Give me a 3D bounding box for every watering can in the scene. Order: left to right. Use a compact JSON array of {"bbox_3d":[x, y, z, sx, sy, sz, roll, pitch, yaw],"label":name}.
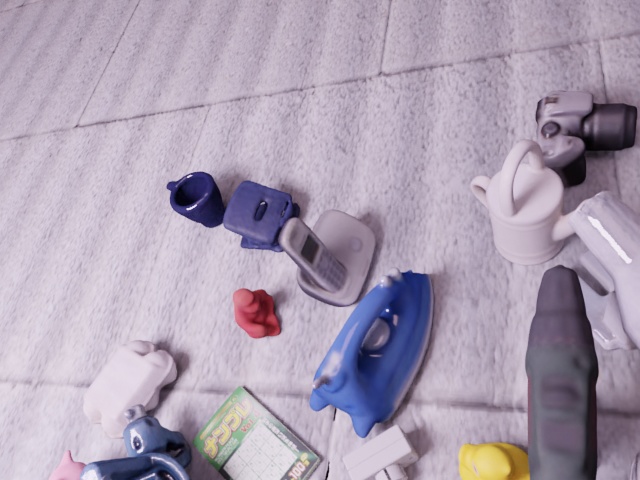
[{"bbox_3d":[0.283,-0.055,0.769,0.172,0.195,0.101,4,60,26],"label":"watering can"}]

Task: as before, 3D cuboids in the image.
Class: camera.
[{"bbox_3d":[0.394,-0.162,0.854,0.136,0.101,0.143,4,60,26],"label":"camera"}]

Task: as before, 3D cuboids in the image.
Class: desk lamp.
[{"bbox_3d":[0.354,0.050,0.653,0.118,0.214,0.202,-34,51,-1],"label":"desk lamp"}]

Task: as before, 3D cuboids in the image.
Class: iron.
[{"bbox_3d":[0.074,0.122,0.774,0.118,0.142,0.258,19,67,33],"label":"iron"}]

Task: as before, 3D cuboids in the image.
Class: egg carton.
[{"bbox_3d":[-0.301,0.234,0.909,0.107,0.070,0.150,20,67,33],"label":"egg carton"}]

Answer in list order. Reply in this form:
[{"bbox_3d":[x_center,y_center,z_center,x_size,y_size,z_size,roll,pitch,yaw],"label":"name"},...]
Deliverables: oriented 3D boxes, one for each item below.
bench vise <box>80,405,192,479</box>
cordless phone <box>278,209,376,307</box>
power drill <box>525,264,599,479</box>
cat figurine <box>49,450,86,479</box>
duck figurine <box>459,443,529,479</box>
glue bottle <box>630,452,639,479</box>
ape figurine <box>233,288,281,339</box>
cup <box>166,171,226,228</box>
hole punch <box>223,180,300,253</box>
[{"bbox_3d":[-0.246,0.308,0.737,0.121,0.220,0.206,-44,52,-9],"label":"bench vise"},{"bbox_3d":[0.008,0.003,0.857,0.093,0.186,0.148,5,60,27],"label":"cordless phone"},{"bbox_3d":[0.259,0.171,0.615,0.075,0.209,0.229,-2,57,23],"label":"power drill"},{"bbox_3d":[-0.352,0.371,0.807,0.067,0.118,0.128,4,59,26],"label":"cat figurine"},{"bbox_3d":[0.206,0.264,0.654,0.104,0.086,0.077,16,65,32],"label":"duck figurine"},{"bbox_3d":[0.329,0.238,0.561,0.037,0.174,0.078,6,60,27],"label":"glue bottle"},{"bbox_3d":[-0.106,0.108,0.896,0.076,0.092,0.078,9,62,29],"label":"ape figurine"},{"bbox_3d":[-0.228,-0.069,1.069,0.117,0.095,0.092,18,66,32],"label":"cup"},{"bbox_3d":[-0.100,-0.044,0.998,0.100,0.091,0.109,5,60,27],"label":"hole punch"}]
